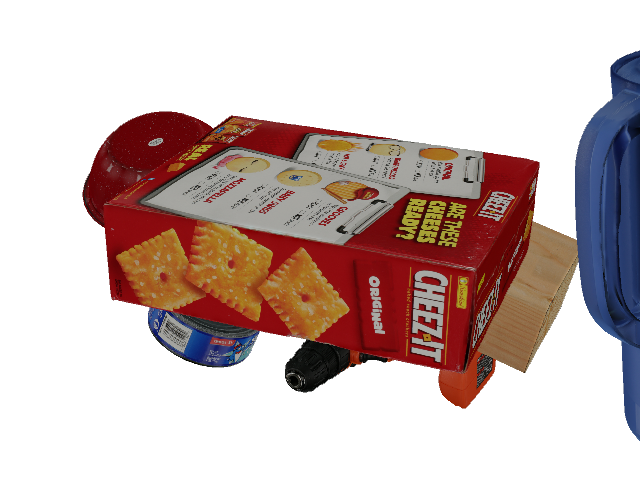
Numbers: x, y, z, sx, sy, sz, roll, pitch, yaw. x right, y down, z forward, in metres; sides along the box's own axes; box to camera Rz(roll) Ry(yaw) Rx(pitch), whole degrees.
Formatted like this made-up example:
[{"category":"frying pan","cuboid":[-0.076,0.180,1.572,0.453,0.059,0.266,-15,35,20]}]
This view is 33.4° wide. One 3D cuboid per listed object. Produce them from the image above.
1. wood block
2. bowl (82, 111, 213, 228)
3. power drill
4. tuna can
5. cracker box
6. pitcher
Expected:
[{"category":"wood block","cuboid":[0.107,0.016,0.923,0.206,0.091,0.090,25,50,17]},{"category":"bowl","cuboid":[-0.153,-0.075,1.021,0.162,0.055,0.162,-3,43,3]},{"category":"power drill","cuboid":[0.076,0.120,1.113,0.188,0.057,0.184,11,26,27]},{"category":"tuna can","cuboid":[-0.087,0.058,0.814,0.086,0.034,0.086,19,26,-10]},{"category":"cracker box","cuboid":[0.006,-0.006,0.634,0.214,0.072,0.164,11,28,19]},{"category":"pitcher","cuboid":[0.229,0.011,0.627,0.149,0.243,0.144,2,22,16]}]
